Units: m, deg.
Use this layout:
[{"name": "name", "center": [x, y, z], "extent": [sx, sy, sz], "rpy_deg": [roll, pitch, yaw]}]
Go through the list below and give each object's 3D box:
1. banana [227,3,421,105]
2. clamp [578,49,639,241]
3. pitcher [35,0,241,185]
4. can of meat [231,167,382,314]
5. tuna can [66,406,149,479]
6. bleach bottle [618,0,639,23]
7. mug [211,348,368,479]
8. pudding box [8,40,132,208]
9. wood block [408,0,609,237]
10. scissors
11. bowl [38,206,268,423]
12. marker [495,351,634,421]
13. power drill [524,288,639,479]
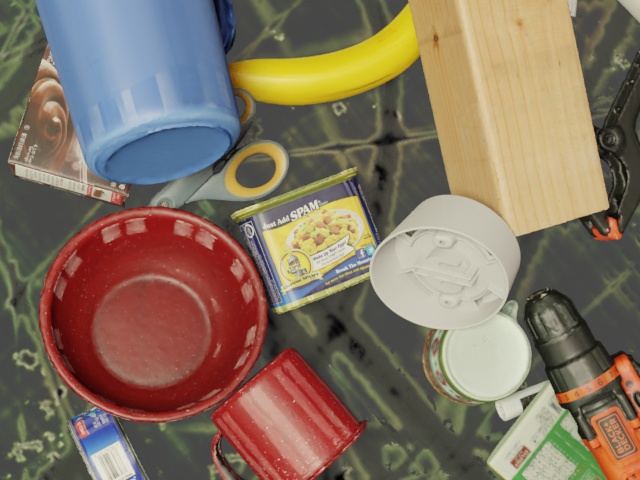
[{"name": "banana", "center": [0.018, -0.146, 0.851], "extent": [0.197, 0.037, 0.070], "rpy_deg": [-27, 71, -13]}, {"name": "clamp", "center": [0.220, -0.086, 0.878], "extent": [0.120, 0.039, 0.171], "rpy_deg": [4, 84, -5]}, {"name": "pitcher", "center": [-0.128, -0.166, 0.755], "extent": [0.149, 0.145, 0.243], "rpy_deg": [-15, 73, -8]}, {"name": "can of meat", "center": [-0.005, 0.001, 0.819], "extent": [0.102, 0.057, 0.084], "rpy_deg": [-21, 90, -11]}, {"name": "tuna can", "center": [-0.147, 0.159, 0.762], "extent": [0.033, 0.086, 0.086], "rpy_deg": [-27, 90, -14]}, {"name": "bleach bottle", "center": [0.236, -0.275, 0.889], "extent": [0.251, 0.068, 0.102], "rpy_deg": [42, 77, -2]}, {"name": "mug", "center": [-0.034, 0.141, 0.791], "extent": [0.117, 0.093, 0.081], "rpy_deg": [-42, 87, 24]}, {"name": "pudding box", "center": [-0.173, -0.090, 0.800], "extent": [0.090, 0.039, 0.113], "rpy_deg": [16, 74, -8]}, {"name": "wood block", "center": [0.141, -0.113, 0.818], "extent": [0.090, 0.091, 0.206], "rpy_deg": [-16, 98, -16]}, {"name": "scissors", "center": [-0.100, -0.023, 0.824], "extent": [0.096, 0.016, 0.202], "rpy_deg": [33, 90, -18]}, {"name": "bowl", "center": [-0.122, 0.059, 0.781], "extent": [0.162, 0.055, 0.162], "rpy_deg": [4, 68, -10]}, {"name": "marker", "center": [0.199, 0.117, 0.862], "extent": [0.121, 0.020, 0.020], "rpy_deg": [-19, 88, -11]}, {"name": "power drill", "center": [0.267, 0.088, 0.799], "extent": [0.188, 0.057, 0.184], "rpy_deg": [-29, 89, 12]}]
